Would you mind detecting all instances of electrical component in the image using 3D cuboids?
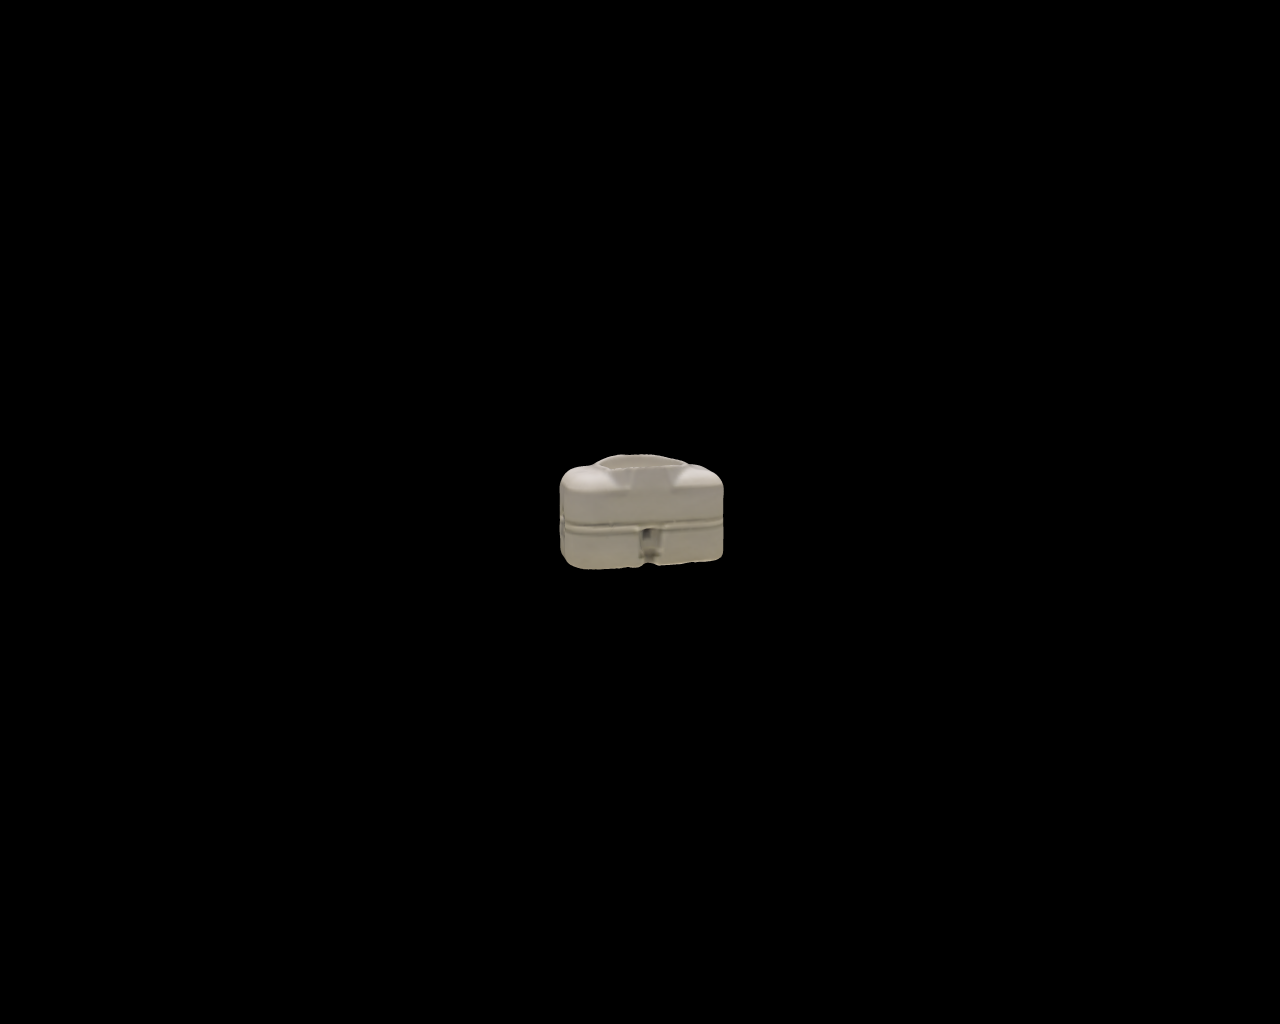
[{"bbox_3d":[0.001,-0.003,0.650,0.095,0.059,0.054,-2,12,-12],"label":"electrical component"}]
